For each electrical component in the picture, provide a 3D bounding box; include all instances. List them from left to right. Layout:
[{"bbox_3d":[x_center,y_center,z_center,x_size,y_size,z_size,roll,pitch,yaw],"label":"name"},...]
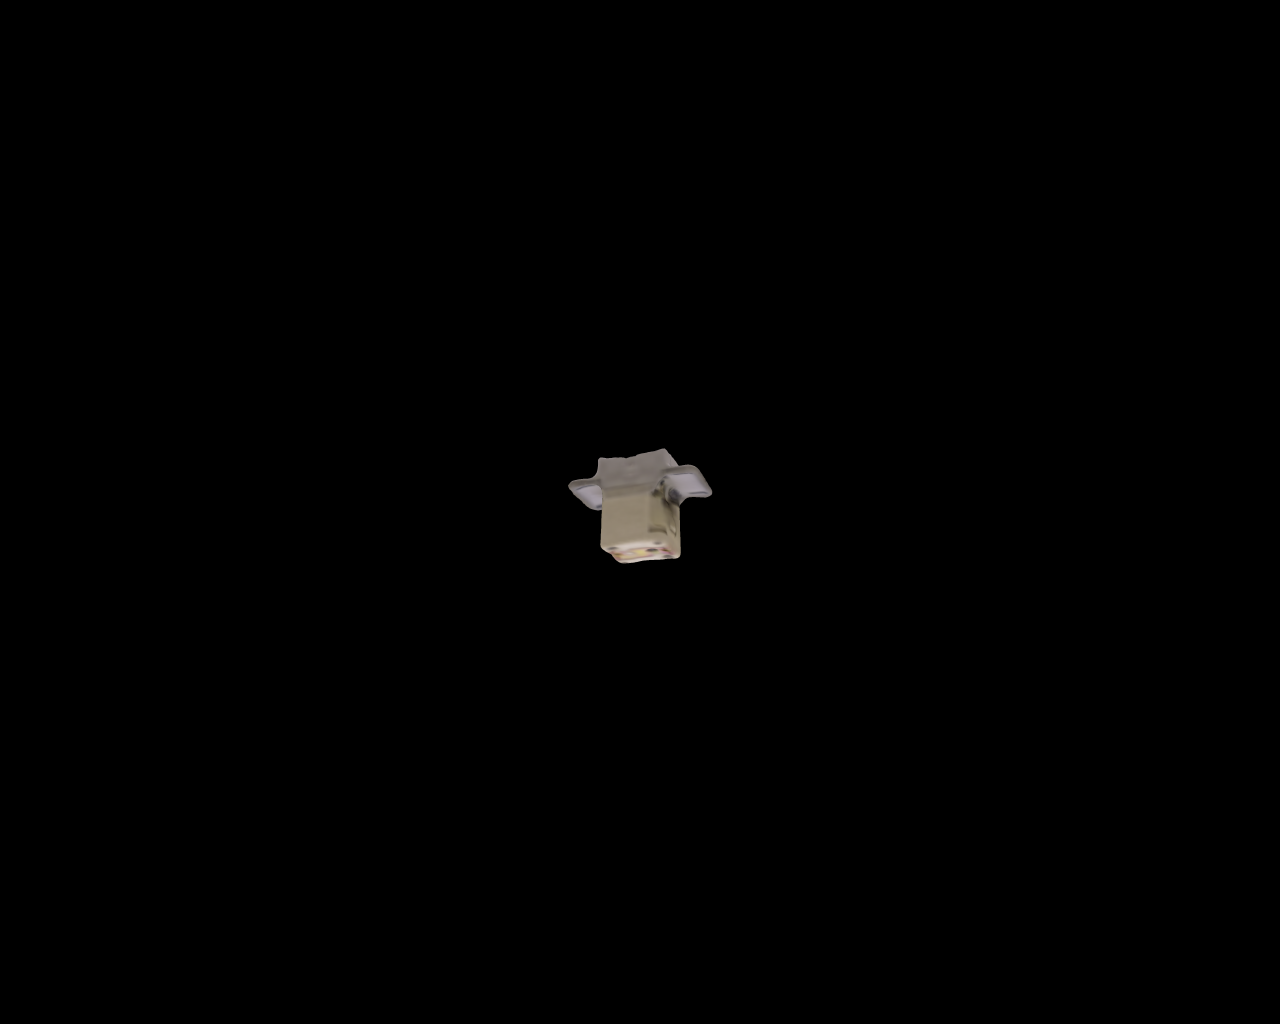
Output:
[{"bbox_3d":[0.001,-0.003,0.650,0.081,0.064,0.042,-8,-24,18],"label":"electrical component"}]
